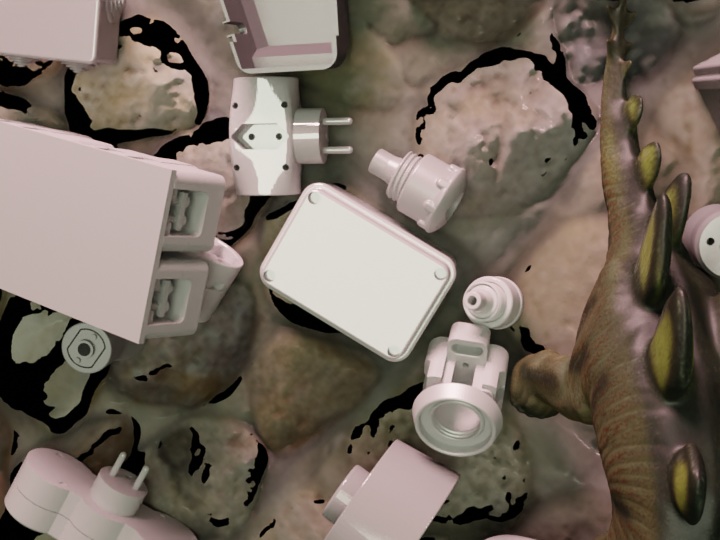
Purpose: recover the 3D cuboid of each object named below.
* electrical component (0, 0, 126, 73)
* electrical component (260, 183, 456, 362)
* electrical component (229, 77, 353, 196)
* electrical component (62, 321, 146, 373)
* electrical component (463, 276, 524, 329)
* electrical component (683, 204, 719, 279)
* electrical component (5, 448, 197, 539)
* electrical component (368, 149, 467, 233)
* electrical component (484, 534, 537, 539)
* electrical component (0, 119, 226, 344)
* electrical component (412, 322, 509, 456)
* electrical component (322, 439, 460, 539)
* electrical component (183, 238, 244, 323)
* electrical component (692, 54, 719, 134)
[{"bbox_3d":[-0.208,-0.185,0.722,0.100,0.048,0.099,7,98,7],"label":"electrical component"},{"bbox_3d":[0.000,0.000,0.710,0.113,0.057,0.078,31,100,3],"label":"electrical component"},{"bbox_3d":[-0.044,-0.089,0.713,0.079,0.043,0.077,0,97,8],"label":"electrical component"},{"bbox_3d":[-0.177,0.047,0.738,0.044,0.065,0.044,1,99,7],"label":"electrical component"},{"bbox_3d":[0.083,0.021,0.697,0.035,0.061,0.035,-2,86,25],"label":"electrical component"},{"bbox_3d":[0.230,-0.018,0.677,0.045,0.055,0.045,1,97,8],"label":"electrical component"},{"bbox_3d":[-0.174,0.163,0.756,0.138,0.052,0.073,30,100,4],"label":"electrical component"},{"bbox_3d":[0.036,-0.057,0.706,0.062,0.048,0.048,31,100,11],"label":"electrical component"},{"bbox_3d":[0.110,0.222,0.674,0.108,0.060,0.108,6,76,-25],"label":"electrical component"},{"bbox_3d":[-0.181,-0.031,0.702,0.186,0.060,0.105,17,99,30],"label":"electrical component"},{"bbox_3d":[0.065,0.082,0.695,0.058,0.057,0.078,8,129,9],"label":"electrical component"},{"bbox_3d":[0.011,0.161,0.705,0.060,0.108,0.108,34,100,9],"label":"electrical component"},{"bbox_3d":[-0.114,0.003,0.729,0.055,0.055,0.047,30,103,4],"label":"electrical component"},{"bbox_3d":[0.264,-0.119,0.634,0.109,0.108,0.056,-26,95,10],"label":"electrical component"}]
